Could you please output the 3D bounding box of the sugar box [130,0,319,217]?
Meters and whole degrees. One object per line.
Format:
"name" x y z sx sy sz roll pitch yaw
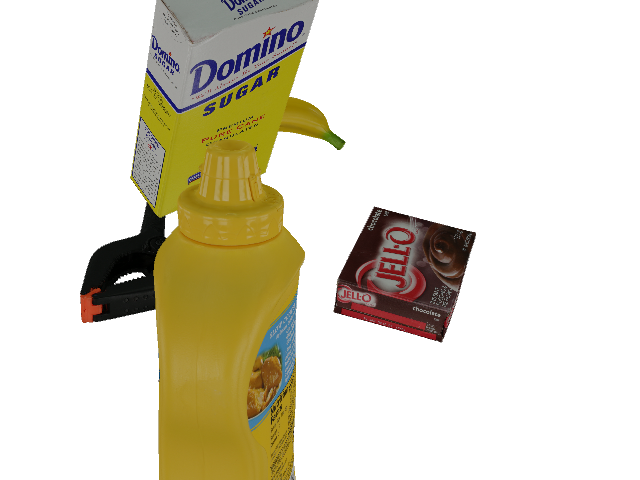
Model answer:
"sugar box" -0.064 -0.093 0.675 0.093 0.048 0.176 -27 -20 -28

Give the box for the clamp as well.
"clamp" -0.150 0.011 0.979 0.165 0.036 0.209 26 38 31

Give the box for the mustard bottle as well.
"mustard bottle" -0.037 0.052 0.438 0.058 0.192 0.096 7 24 11

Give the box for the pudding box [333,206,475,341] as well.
"pudding box" 0.069 0.025 0.854 0.090 0.039 0.113 16 35 10

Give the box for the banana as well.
"banana" -0.060 -0.119 1.106 0.197 0.037 0.070 -11 51 -39
